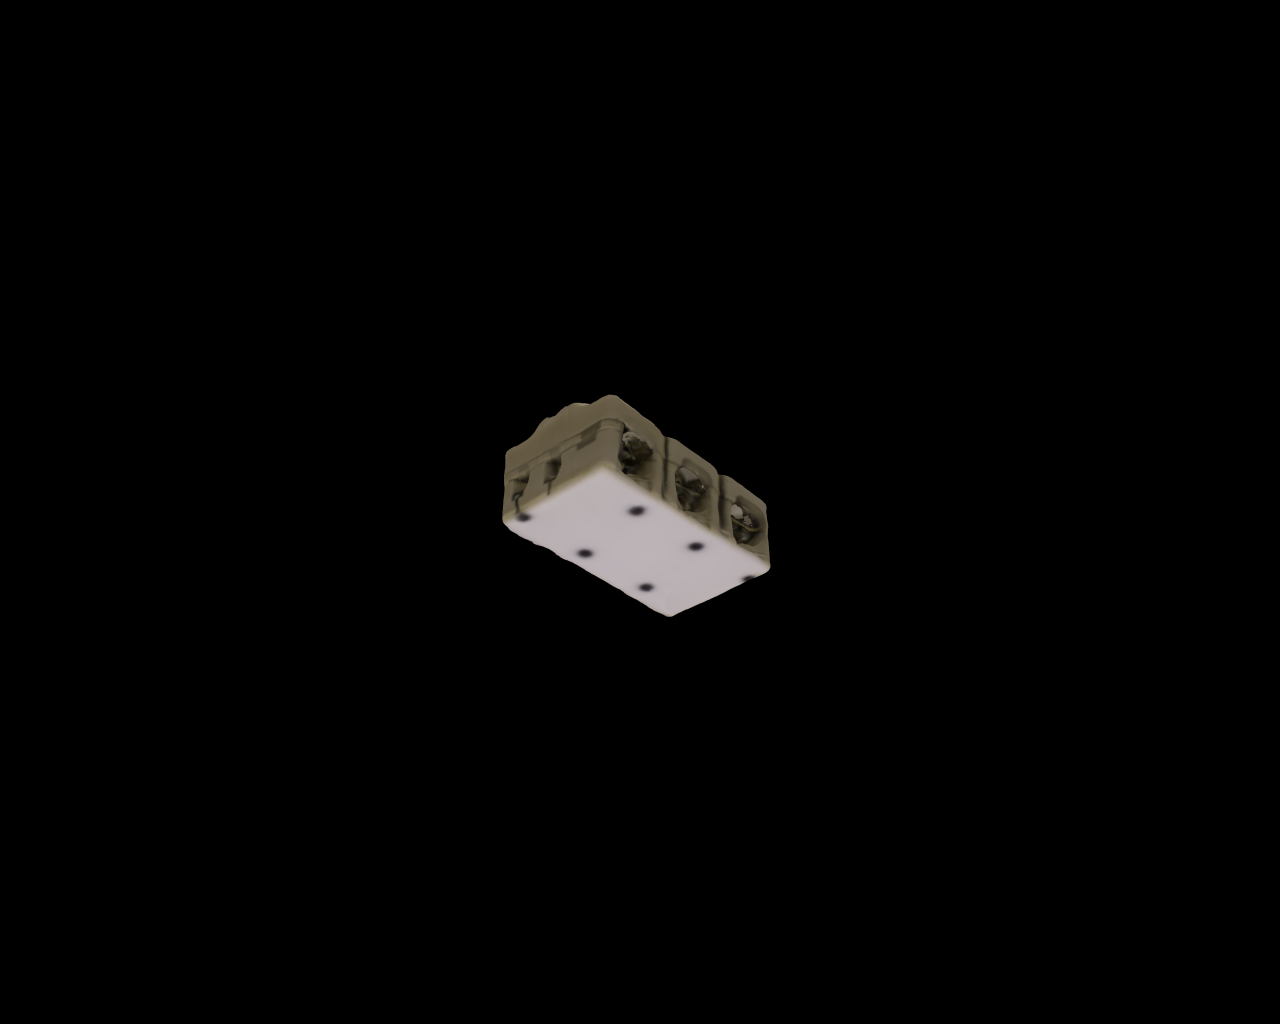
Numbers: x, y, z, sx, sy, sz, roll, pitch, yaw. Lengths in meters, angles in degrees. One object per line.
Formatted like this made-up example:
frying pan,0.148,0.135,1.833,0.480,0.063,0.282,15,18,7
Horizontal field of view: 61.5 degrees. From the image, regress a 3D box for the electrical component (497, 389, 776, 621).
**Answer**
electrical component,0.001,-0.003,0.650,0.089,0.062,0.150,-27,-44,33
